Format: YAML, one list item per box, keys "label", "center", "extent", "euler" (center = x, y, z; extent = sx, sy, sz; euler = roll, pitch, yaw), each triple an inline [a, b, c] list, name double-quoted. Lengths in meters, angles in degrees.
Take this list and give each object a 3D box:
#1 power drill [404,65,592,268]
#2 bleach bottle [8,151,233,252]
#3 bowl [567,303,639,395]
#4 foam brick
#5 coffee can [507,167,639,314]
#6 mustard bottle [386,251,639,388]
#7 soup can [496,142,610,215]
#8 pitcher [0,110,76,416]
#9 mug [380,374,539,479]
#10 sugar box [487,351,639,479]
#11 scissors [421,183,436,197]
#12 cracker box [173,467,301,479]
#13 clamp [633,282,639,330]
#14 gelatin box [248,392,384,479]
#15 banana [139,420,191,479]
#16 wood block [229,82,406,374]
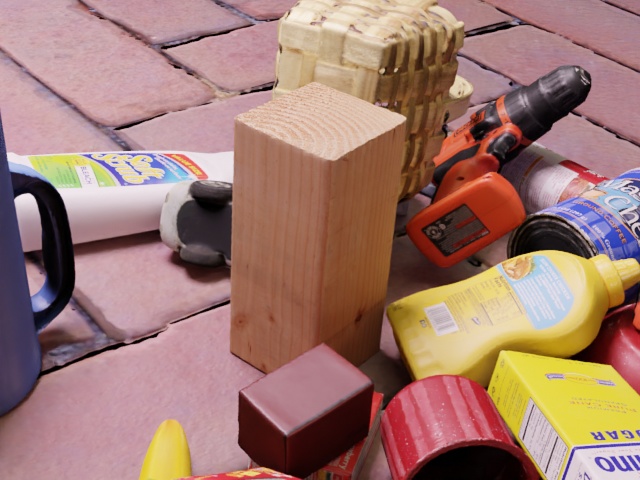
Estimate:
- label: "power drill"
  center: [0.156, -0.068, 0.949]
  extent: [0.057, 0.185, 0.187]
  euler: [46, 36, -12]
- label: "bleach bottle"
  center: [-0.163, -0.049, 0.994]
  extent: [0.250, 0.068, 0.103]
  euler: [-9, 35, -23]
- label: "bowl"
  center: [0.271, 0.094, 0.822]
  extent: [0.162, 0.055, 0.162]
  euler: [3, 32, -2]
- label: "foam brick"
  center: [-0.010, 0.115, 0.703]
  extent: [0.078, 0.053, 0.051]
  euler: [-26, 46, -35]
- label: "coffee can"
  center: [0.245, 0.005, 0.913]
  extent: [0.140, 0.103, 0.103]
  euler: [-22, 40, -34]
- label: "mustard bottle"
  center: [0.153, 0.056, 0.810]
  extent: [0.191, 0.058, 0.096]
  euler: [-21, 37, -1]
- label: "soup can"
  center: [0.227, -0.046, 1.024]
  extent: [0.068, 0.068, 0.102]
  euler: [-22, 40, -34]
- label: "pitcher"
  center: [-0.257, 0.001, 0.734]
  extent: [0.145, 0.243, 0.149]
  euler: [7, 38, -1]
- label: "mug"
  center: [0.095, 0.147, 0.701]
  extent: [0.117, 0.093, 0.081]
  euler: [28, 20, -22]
- label: "sugar box"
  center: [0.182, 0.132, 0.695]
  extent: [0.093, 0.048, 0.176]
  euler: [8, 16, -15]
- label: "scissors"
  center: [0.079, -0.056, 1.072]
  extent: [0.201, 0.016, 0.096]
  euler: [-11, 35, -21]
- label: "cracker box"
  center: [0.034, 0.184, 0.569]
  extent: [0.214, 0.072, 0.164]
  euler: [13, -7, 14]
- label: "clamp"
  center: [0.306, 0.026, 0.843]
  extent: [0.171, 0.039, 0.120]
  euler: [-11, 33, -23]
- label: "gelatin box"
  center: [-0.001, 0.135, 0.750]
  extent: [0.073, 0.030, 0.089]
  euler: [13, 34, 14]
- label: "banana"
  center: [-0.094, 0.160, 0.647]
  extent: [0.037, 0.069, 0.198]
  euler: [15, -1, -7]
- label: "wood block"
  center: [-0.005, 0.001, 0.795]
  extent: [0.090, 0.206, 0.090]
  euler: [26, 39, 30]
